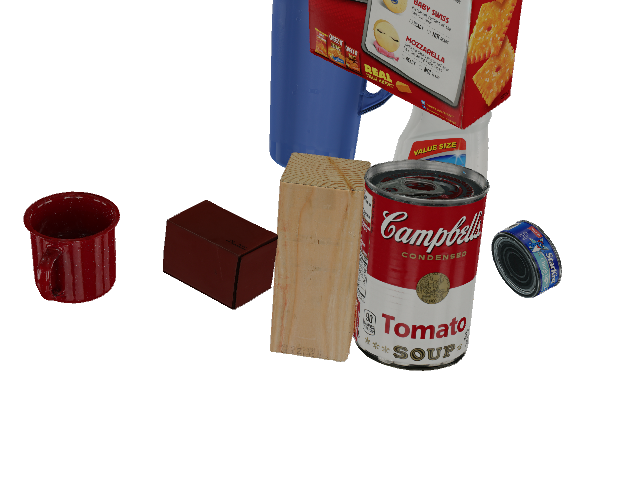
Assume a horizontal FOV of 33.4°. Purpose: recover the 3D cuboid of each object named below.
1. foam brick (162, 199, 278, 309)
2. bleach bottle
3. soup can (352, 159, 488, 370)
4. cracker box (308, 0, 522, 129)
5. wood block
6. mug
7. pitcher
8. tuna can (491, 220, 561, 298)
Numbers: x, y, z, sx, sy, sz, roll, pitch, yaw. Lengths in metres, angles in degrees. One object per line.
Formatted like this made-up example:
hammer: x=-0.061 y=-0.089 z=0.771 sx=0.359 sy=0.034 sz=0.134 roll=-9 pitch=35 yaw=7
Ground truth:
foam brick: x=-0.082 y=0.011 z=0.865 sx=0.078 sy=0.051 sz=0.052 roll=26 pitch=34 yaw=27
bleach bottle: x=0.104 y=-0.060 z=0.999 sx=0.103 sy=0.251 sz=0.068 roll=12 pitch=29 yaw=20
soup can: x=0.054 y=0.013 z=0.599 sx=0.068 sy=0.102 sz=0.068 roll=3 pitch=22 yaw=-1
cracker box: x=0.069 y=-0.212 z=0.788 sx=0.164 sy=0.214 sz=0.072 roll=33 pitch=52 yaw=31
wood block: x=-0.001 y=0.018 z=1.177 sx=0.090 sy=0.206 sz=0.090 roll=7 pitch=25 yaw=6
mug: x=-0.249 y=0.015 z=1.060 sx=0.093 sy=0.081 sz=0.117 roll=9 pitch=33 yaw=7
pitcher: x=0.010 y=-0.206 z=1.292 sx=0.144 sy=0.243 sz=0.149 roll=-9 pitch=30 yaw=-27
tuna can: x=0.235 y=0.022 z=1.224 sx=0.033 sy=0.086 sz=0.086 roll=-26 pitch=10 yaw=-21
